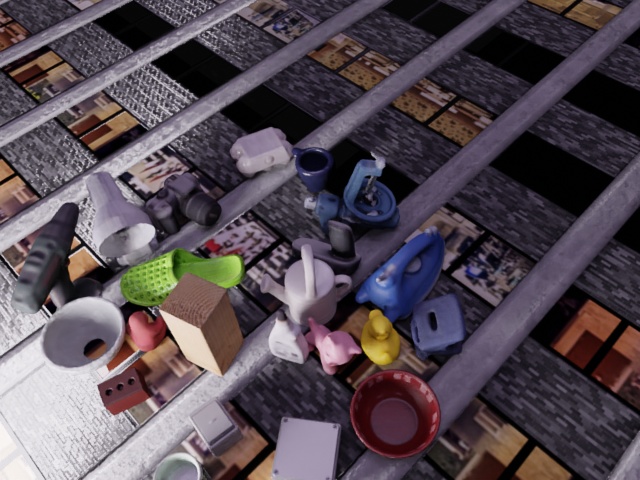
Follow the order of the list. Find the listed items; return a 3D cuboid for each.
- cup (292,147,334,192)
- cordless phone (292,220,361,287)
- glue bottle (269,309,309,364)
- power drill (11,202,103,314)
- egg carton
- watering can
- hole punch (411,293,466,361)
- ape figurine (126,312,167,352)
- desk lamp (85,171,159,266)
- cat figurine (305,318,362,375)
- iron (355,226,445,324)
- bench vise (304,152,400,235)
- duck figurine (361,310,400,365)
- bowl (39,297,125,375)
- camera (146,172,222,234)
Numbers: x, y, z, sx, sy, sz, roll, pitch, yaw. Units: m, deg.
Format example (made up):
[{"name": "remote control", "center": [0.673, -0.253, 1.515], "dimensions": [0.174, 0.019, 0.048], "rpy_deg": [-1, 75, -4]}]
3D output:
[{"name": "cup", "center": [-0.021, -0.168, 1.383], "dimensions": [0.117, 0.095, 0.092], "rpy_deg": [35, 63, 25]}, {"name": "cordless phone", "center": [0.011, 0.004, 1.200], "dimensions": [0.147, 0.185, 0.094], "rpy_deg": [15, 56, 14]}, {"name": "glue bottle", "center": [-0.064, 0.177, 1.086], "dimensions": [0.078, 0.173, 0.037], "rpy_deg": [16, 57, 15]}, {"name": "power drill", "center": [-0.528, 0.066, 1.173], "dimensions": [0.075, 0.209, 0.230], "rpy_deg": [10, 55, 11]}, {"name": "egg carton", "center": [-0.145, -0.221, 1.445], "dimensions": [0.150, 0.069, 0.107], "rpy_deg": [-23, 56, -13]}, {"name": "watering can", "center": [-0.027, 0.088, 1.136], "dimensions": [0.173, 0.194, 0.100], "rpy_deg": [-24, 56, -13]}, {"name": "hole punch", "center": [0.230, 0.169, 1.125], "dimensions": [0.101, 0.091, 0.108], "rpy_deg": [-5, 54, 0]}, {"name": "ape figurine", "center": [-0.355, 0.177, 1.154], "dimensions": [0.077, 0.092, 0.076], "rpy_deg": [0, 54, 4]}, {"name": "desk lamp", "center": [-0.431, -0.034, 1.237], "dimensions": [0.118, 0.214, 0.202], "rpy_deg": [-27, 57, -15]}, {"name": "cat figurine", "center": [0.020, 0.198, 1.100], "dimensions": [0.067, 0.118, 0.127], "rpy_deg": [-37, 60, -21]}, {"name": "iron", "center": [0.188, 0.045, 1.187], "dimensions": [0.118, 0.141, 0.259], "rpy_deg": [33, 62, 25]}, {"name": "bench vise", "center": [0.074, -0.089, 1.243], "dimensions": [0.207, 0.220, 0.121], "rpy_deg": [-16, 54, -8]}, {"name": "duck figurine", "center": [0.119, 0.186, 1.123], "dimensions": [0.077, 0.086, 0.104], "rpy_deg": [-12, 54, -5]}, {"name": "bowl", "center": [-0.466, 0.202, 1.153], "dimensions": [0.167, 0.075, 0.167], "rpy_deg": [-2, 54, 2]}, {"name": "camera", "center": [-0.310, -0.082, 1.334], "dimensions": [0.136, 0.101, 0.143], "rpy_deg": [30, 61, 23]}]
